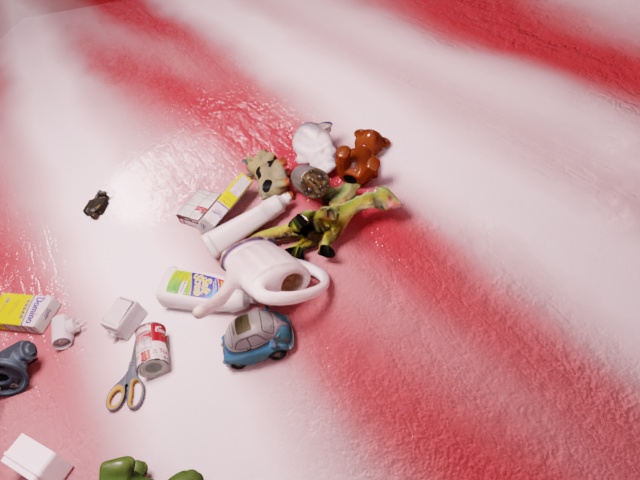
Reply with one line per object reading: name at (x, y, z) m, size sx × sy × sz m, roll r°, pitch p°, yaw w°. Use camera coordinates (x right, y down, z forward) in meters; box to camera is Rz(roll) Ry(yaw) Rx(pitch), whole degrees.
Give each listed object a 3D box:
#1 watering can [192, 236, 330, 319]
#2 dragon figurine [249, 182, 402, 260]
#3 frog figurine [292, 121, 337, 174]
watering can at (-0.144, 0.078, 1.106) m, size 0.349 × 0.102 × 0.227 m, roll -6°, pitch 27°, yaw -38°
dragon figurine at (0.004, -0.065, 1.285) m, size 0.409 × 0.120 × 0.248 m, roll -5°, pitch 29°, yaw 33°
frog figurine at (-0.015, -0.247, 1.433) m, size 0.135 × 0.121 × 0.163 m, roll -33°, pitch 45°, yaw 37°
